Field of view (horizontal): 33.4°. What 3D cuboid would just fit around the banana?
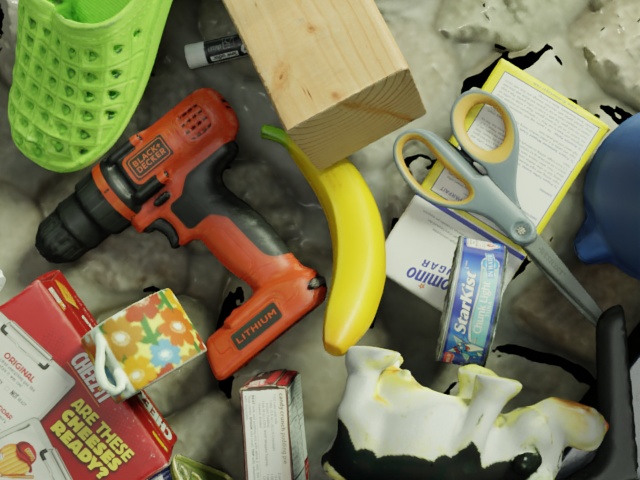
[{"bbox_3d":[0.012,-0.006,0.759,0.069,0.037,0.198,-12,56,-10],"label":"banana"}]

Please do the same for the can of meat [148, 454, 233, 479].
[{"bbox_3d":[-0.107,0.206,0.768,0.084,0.102,0.057,-34,59,7],"label":"can of meat"}]

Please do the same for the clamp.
[{"bbox_3d":[0.200,0.158,0.692,0.164,0.036,0.210,40,94,8],"label":"clamp"}]

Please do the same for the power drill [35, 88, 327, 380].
[{"bbox_3d":[-0.099,0.009,0.792,0.184,0.057,0.187,-38,86,11],"label":"power drill"}]

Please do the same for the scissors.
[{"bbox_3d":[0.144,-0.027,0.738,0.202,0.016,0.096,34,95,8],"label":"scissors"}]

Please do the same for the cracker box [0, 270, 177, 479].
[{"bbox_3d":[-0.240,0.148,0.790,0.214,0.072,0.164,-33,96,4],"label":"cracker box"}]

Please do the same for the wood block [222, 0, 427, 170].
[{"bbox_3d":[-0.015,-0.167,0.745,0.090,0.090,0.206,-28,72,6],"label":"wood block"}]

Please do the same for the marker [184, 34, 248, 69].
[{"bbox_3d":[-0.042,-0.151,0.807,0.121,0.020,0.020,-12,88,6],"label":"marker"}]

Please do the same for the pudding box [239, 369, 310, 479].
[{"bbox_3d":[-0.032,0.154,0.766,0.039,0.090,0.113,-6,89,5],"label":"pudding box"}]

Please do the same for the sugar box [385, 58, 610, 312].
[{"bbox_3d":[0.122,-0.031,0.774,0.093,0.048,0.176,33,97,6],"label":"sugar box"}]

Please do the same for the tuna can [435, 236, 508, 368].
[{"bbox_3d":[0.101,0.042,0.712,0.034,0.086,0.086,11,90,6],"label":"tuna can"}]

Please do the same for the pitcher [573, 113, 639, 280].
[{"bbox_3d":[0.257,-0.027,0.659,0.145,0.242,0.149,17,96,3],"label":"pitcher"}]
